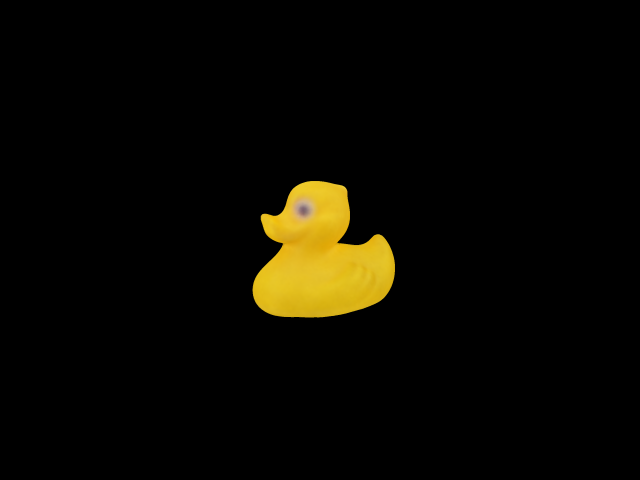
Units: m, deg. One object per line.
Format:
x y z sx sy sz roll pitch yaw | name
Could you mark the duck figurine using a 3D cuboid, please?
0.004 0.001 0.400 0.105 0.086 0.077 -6 15 -22 | duck figurine
